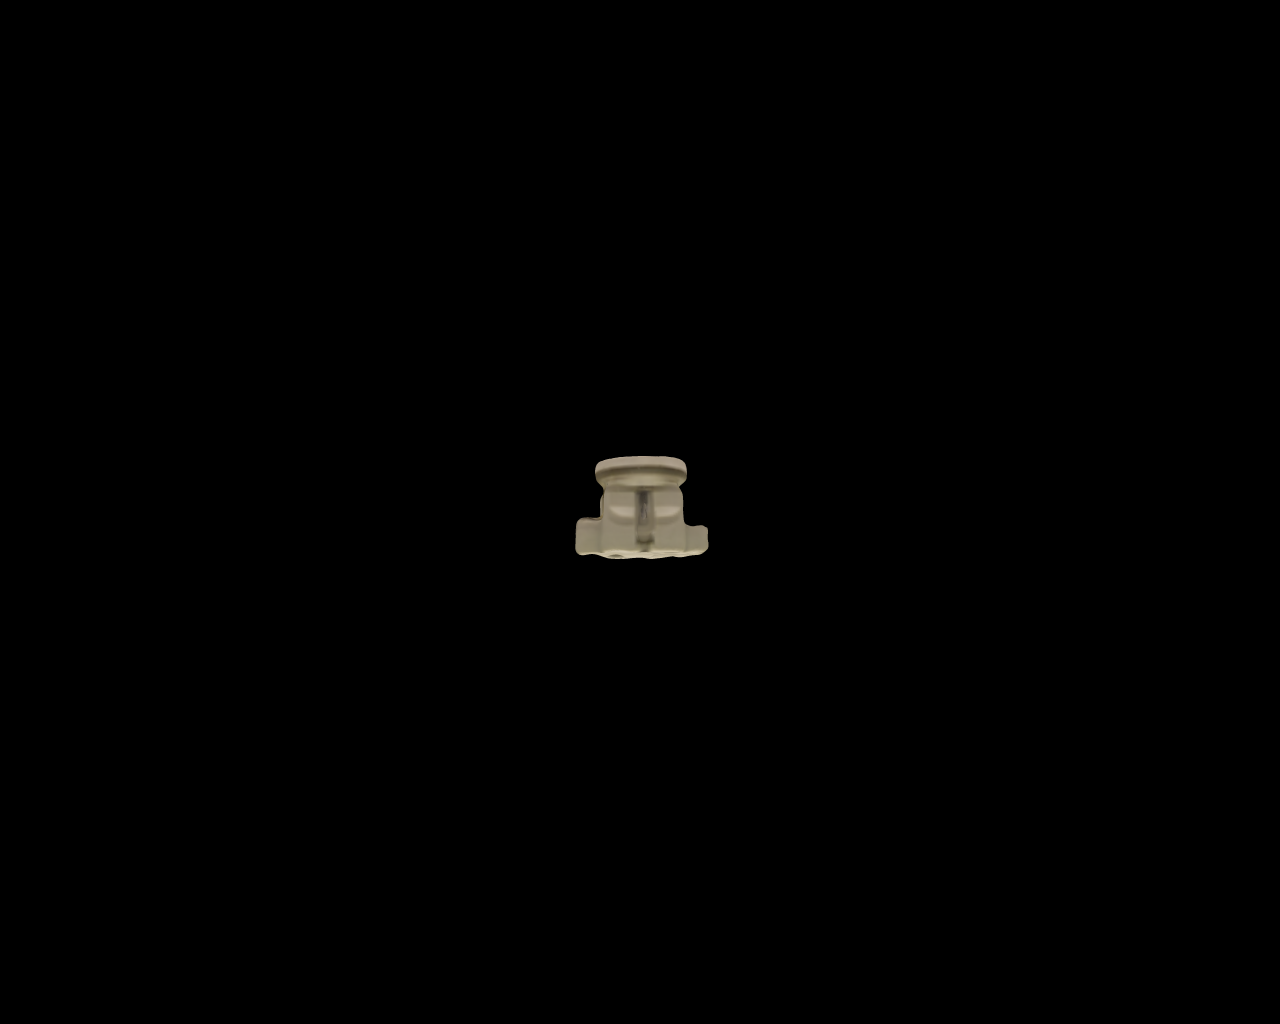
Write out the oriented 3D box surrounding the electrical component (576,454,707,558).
[{"bbox_3d":[0.001,-0.003,0.650,0.078,0.057,0.058,1,-7,-5],"label":"electrical component"}]
